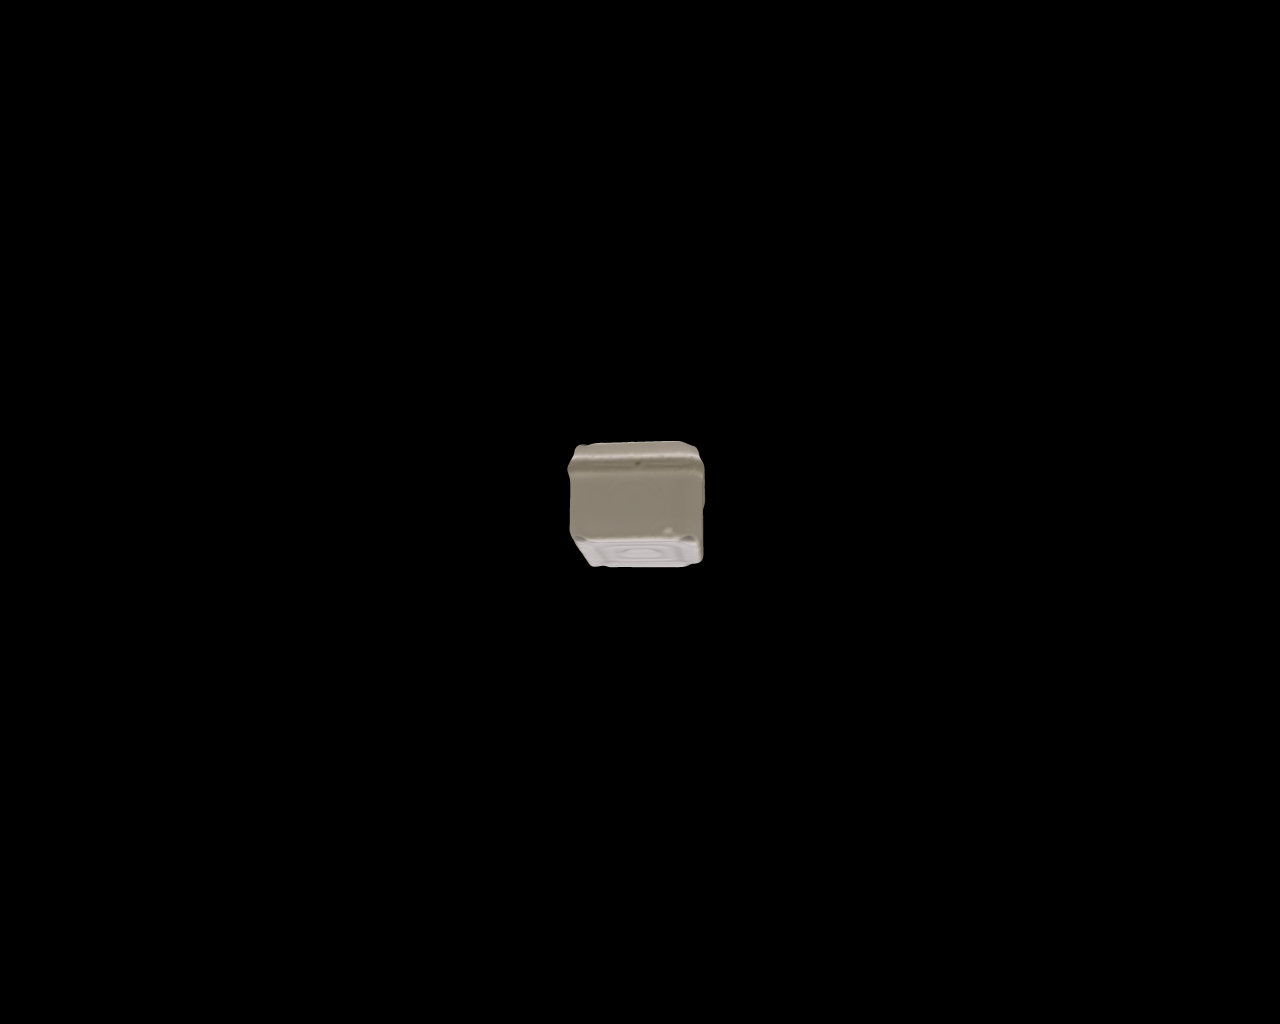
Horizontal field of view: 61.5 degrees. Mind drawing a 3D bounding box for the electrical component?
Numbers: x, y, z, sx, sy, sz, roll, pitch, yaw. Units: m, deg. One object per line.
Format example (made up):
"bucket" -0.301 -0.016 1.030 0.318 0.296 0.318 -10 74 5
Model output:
"electrical component" 0.001 -0.003 0.650 0.078 0.057 0.113 -1 -11 4
